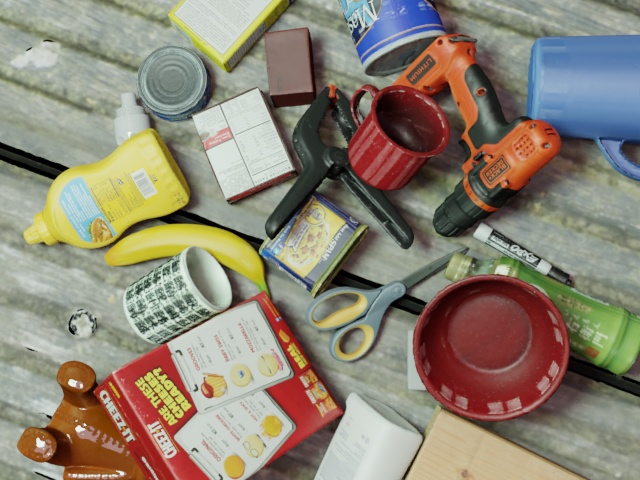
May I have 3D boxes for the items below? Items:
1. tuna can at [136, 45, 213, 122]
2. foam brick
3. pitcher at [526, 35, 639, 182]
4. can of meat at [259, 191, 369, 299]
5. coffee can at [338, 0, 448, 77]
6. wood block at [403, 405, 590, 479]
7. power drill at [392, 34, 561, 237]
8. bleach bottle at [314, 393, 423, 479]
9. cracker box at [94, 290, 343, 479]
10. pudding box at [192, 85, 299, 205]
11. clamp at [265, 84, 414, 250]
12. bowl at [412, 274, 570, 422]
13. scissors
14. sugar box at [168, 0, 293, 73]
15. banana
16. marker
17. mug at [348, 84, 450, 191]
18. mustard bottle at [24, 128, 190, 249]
[{"bbox_3d":[-0.170,-0.183,1.248,0.086,0.034,0.086,0,83,4],"label":"tuna can"},{"bbox_3d":[-0.034,-0.198,1.232,0.053,0.051,0.078,-5,83,4],"label":"foam brick"},{"bbox_3d":[0.351,-0.153,1.165,0.243,0.145,0.149,3,42,8],"label":"pitcher"},{"bbox_3d":[-0.008,0.002,1.204,0.084,0.057,0.102,37,87,9],"label":"can of meat"},{"bbox_3d":[0.074,-0.270,1.207,0.103,0.103,0.140,-20,82,1],"label":"coffee can"},{"bbox_3d":[0.202,0.264,1.142,0.206,0.090,0.091,26,86,6],"label":"wood block"},{"bbox_3d":[0.157,-0.118,1.182,0.185,0.057,0.188,-43,69,37],"label":"power drill"},{"bbox_3d":[0.016,0.298,1.156,0.068,0.103,0.251,27,93,-27],"label":"bleach bottle"},{"bbox_3d":[-0.105,0.172,1.129,0.213,0.072,0.164,-28,81,-39],"label":"cracker box"},{"bbox_3d":[-0.087,-0.109,1.231,0.090,0.039,0.113,-23,84,1],"label":"pudding box"},{"bbox_3d":[0.027,-0.079,1.189,0.164,0.036,0.210,11,59,-11],"label":"clamp"},{"bbox_3d":[0.179,0.106,1.124,0.162,0.055,0.162,2,104,8],"label":"bowl"},{"bbox_3d":[0.082,0.076,1.205,0.201,0.016,0.096,-14,108,-13],"label":"scissors"},{"bbox_3d":[-0.085,-0.293,1.250,0.093,0.048,0.176,42,84,7],"label":"sugar box"},{"bbox_3d":[-0.147,0.015,1.221,0.198,0.037,0.069,13,84,5],"label":"banana"},{"bbox_3d":[0.230,0.019,1.204,0.121,0.020,0.020,31,86,7],"label":"marker"},{"bbox_3d":[0.074,-0.116,1.157,0.093,0.082,0.117,-32,77,-37],"label":"mug"},{"bbox_3d":[-0.251,-0.044,1.218,0.191,0.058,0.096,-27,110,5],"label":"mustard bottle"}]
